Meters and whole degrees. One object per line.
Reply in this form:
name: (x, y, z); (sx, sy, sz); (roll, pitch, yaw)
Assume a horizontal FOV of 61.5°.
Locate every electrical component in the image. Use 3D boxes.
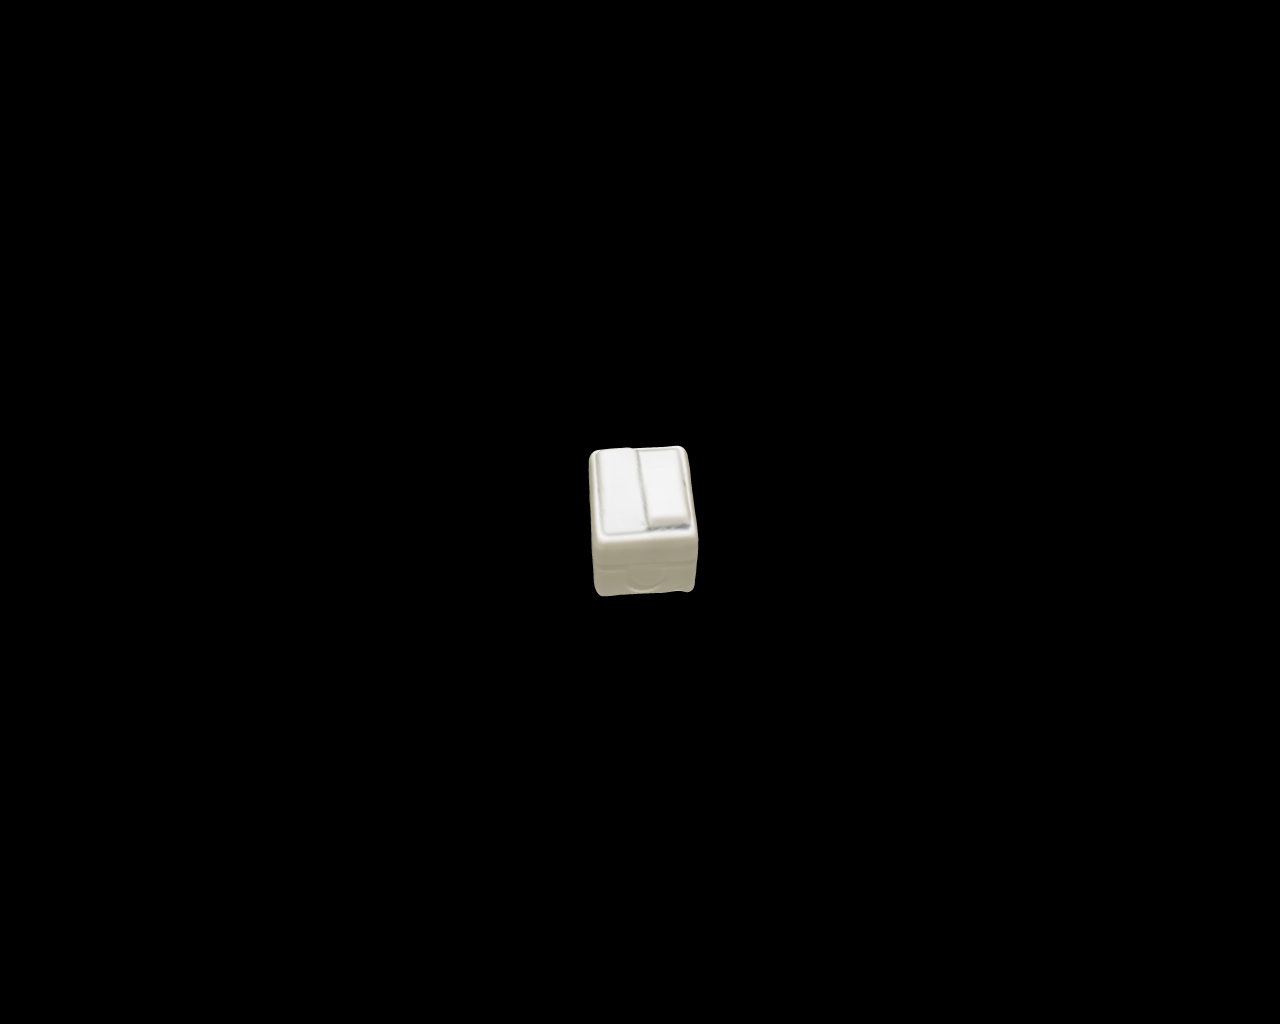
electrical component: (0.001, -0.003, 0.650); (0.062, 0.096, 0.061); (-2, -43, -2)
